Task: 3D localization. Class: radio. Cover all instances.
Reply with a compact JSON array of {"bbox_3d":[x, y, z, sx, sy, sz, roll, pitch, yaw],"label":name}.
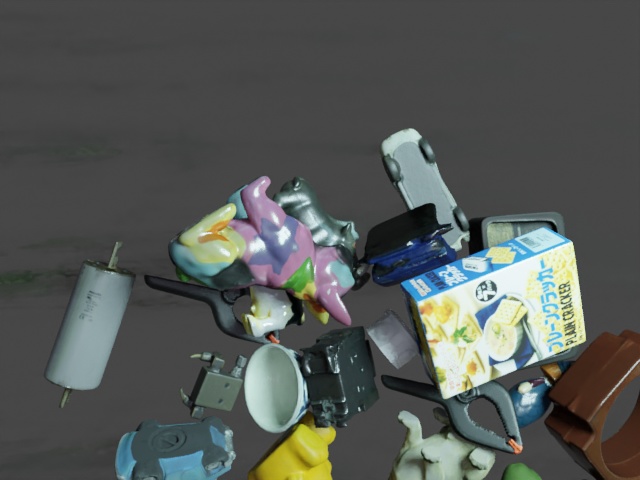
[{"bbox_3d":[0.305,0.073,0.811,0.131,0.073,0.229,-7,92,-4],"label":"radio"}]

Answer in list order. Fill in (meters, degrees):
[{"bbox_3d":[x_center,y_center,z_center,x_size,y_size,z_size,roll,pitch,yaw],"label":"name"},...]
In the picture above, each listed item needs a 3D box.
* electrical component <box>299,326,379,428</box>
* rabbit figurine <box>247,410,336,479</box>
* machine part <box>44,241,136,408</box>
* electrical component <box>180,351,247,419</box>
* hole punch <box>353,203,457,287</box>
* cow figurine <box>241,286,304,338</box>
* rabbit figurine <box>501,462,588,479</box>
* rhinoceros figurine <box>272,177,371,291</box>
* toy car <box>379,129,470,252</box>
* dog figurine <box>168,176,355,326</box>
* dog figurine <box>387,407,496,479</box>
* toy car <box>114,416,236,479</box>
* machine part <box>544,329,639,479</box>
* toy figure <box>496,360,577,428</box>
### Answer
[{"bbox_3d":[0.034,0.187,0.763,0.058,0.134,0.114,-10,93,30],"label":"electrical component"},{"bbox_3d":[-0.009,0.355,0.751,0.173,0.122,0.162,41,84,2],"label":"rabbit figurine"},{"bbox_3d":[-0.323,0.118,0.757,0.079,0.079,0.243,20,89,-4],"label":"machine part"},{"bbox_3d":[-0.159,0.210,0.790,0.078,0.045,0.102,16,91,-33],"label":"electrical component"},{"bbox_3d":[0.127,0.021,0.744,0.142,0.116,0.092,-20,106,19],"label":"hole punch"},{"bbox_3d":[-0.075,0.046,0.757,0.098,0.068,0.167,-11,85,-19],"label":"cow figurine"},{"bbox_3d":[0.346,0.412,0.810,0.170,0.121,0.159,28,94,14],"label":"rabbit figurine"},{"bbox_3d":[-0.002,-0.002,0.793,0.112,0.073,0.190,-36,91,-15],"label":"rhinoceros figurine"},{"bbox_3d":[0.158,-0.069,0.810,0.073,0.056,0.201,-27,95,2],"label":"toy car"},{"bbox_3d":[-0.057,0.039,0.675,0.191,0.108,0.219,-42,99,-25],"label":"dog figurine"},{"bbox_3d":[0.169,0.362,0.798,0.172,0.121,0.190,10,108,-11],"label":"dog figurine"},{"bbox_3d":[-0.202,0.320,0.762,0.162,0.109,0.102,-3,113,-16],"label":"toy car"},{"bbox_3d":[0.444,0.249,0.789,0.201,0.087,0.200,-46,113,-7],"label":"machine part"},{"bbox_3d":[0.343,0.227,0.822,0.154,0.064,0.058,-31,54,-9],"label":"toy figure"}]
